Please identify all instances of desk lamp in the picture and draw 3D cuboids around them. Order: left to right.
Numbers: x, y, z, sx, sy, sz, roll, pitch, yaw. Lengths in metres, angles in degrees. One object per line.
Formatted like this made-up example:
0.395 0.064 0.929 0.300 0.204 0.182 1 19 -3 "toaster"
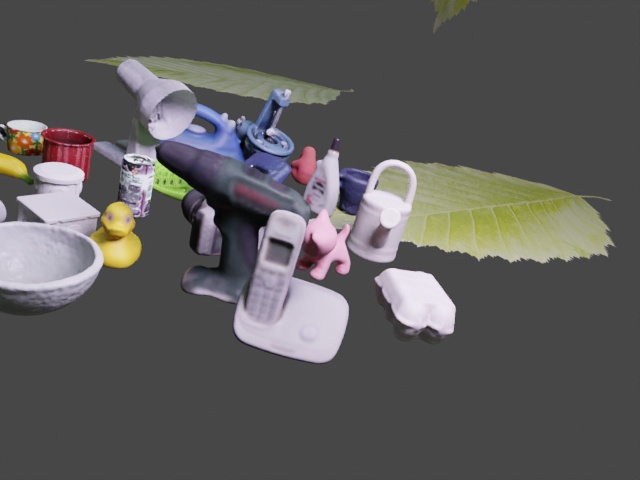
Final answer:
-0.367 -0.253 1.193 0.202 0.213 0.118 28 26 26 "desk lamp"

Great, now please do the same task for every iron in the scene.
-0.286 -0.257 1.347 0.259 0.141 0.118 10 24 -14 "iron"

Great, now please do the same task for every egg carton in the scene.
0.150 0.103 0.919 0.107 0.069 0.150 8 24 -18 "egg carton"

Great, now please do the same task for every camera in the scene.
-0.172 -0.048 1.005 0.144 0.101 0.136 -4 31 -40 "camera"

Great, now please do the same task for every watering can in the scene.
0.128 -0.058 1.108 0.101 0.194 0.172 6 25 -23 "watering can"

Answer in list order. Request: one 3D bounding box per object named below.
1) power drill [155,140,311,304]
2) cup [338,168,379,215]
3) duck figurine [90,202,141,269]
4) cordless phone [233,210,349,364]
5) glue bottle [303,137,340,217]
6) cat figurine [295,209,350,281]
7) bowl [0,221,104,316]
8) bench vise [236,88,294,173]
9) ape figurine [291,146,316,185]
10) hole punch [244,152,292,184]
-0.137 -0.020 0.827 0.230 0.208 0.075 13 23 -7 "power drill"
0.067 -0.108 1.307 0.118 0.095 0.091 5 26 -25 "cup"
-0.306 -0.017 0.865 0.078 0.086 0.104 7 25 -21 "duck figurine"
-0.027 0.061 0.748 0.147 0.185 0.094 15 23 -2 "cordless phone"
0.014 -0.140 1.243 0.078 0.173 0.037 29 26 28 "glue bottle"
0.009 0.004 0.988 0.067 0.118 0.128 32 28 32 "cat figurine"
-0.359 0.044 0.706 0.167 0.075 0.167 14 23 -6 "bowl"
-0.143 -0.270 1.373 0.206 0.220 0.122 28 26 25 "bench vise"
-0.032 -0.188 1.424 0.078 0.092 0.076 16 23 -1 "ape figurine"
-0.128 -0.134 1.240 0.108 0.091 0.101 26 25 22 "hole punch"
